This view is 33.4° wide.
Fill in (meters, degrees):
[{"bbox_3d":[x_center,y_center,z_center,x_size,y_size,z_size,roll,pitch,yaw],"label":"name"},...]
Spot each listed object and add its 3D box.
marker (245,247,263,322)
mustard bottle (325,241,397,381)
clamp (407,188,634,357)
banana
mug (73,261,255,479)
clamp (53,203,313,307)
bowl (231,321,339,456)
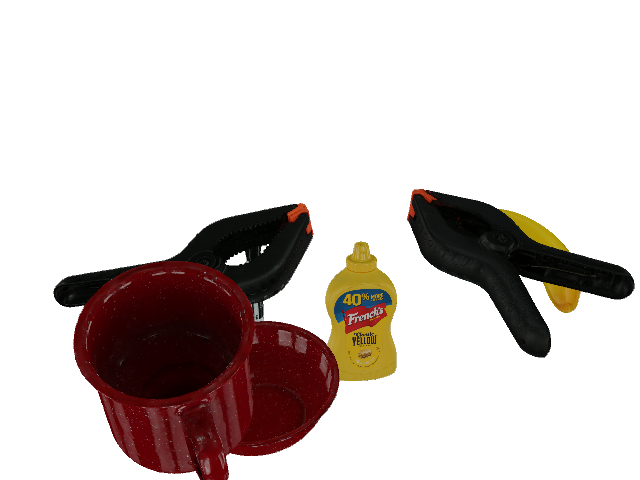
[{"bbox_3d":[-0.074,0.047,1.201,0.020,0.121,0.020,0,32,0],"label":"marker"},{"bbox_3d":[0.055,0.094,1.443,0.096,0.192,0.058,-3,20,-7],"label":"mustard bottle"},{"bbox_3d":[0.139,0.012,0.772,0.120,0.039,0.172,-13,44,-37],"label":"clamp"},{"bbox_3d":[0.206,0.012,1.067,0.069,0.037,0.198,-34,37,-13],"label":"banana"},{"bbox_3d":[-0.074,0.080,0.567,0.093,0.117,0.081,-21,-39,-16],"label":"mug"},{"bbox_3d":[-0.099,0.029,0.848,0.209,0.036,0.165,-37,48,-27],"label":"clamp"},{"bbox_3d":[-0.060,0.150,1.011,0.162,0.055,0.162,-4,38,3],"label":"bowl"}]
